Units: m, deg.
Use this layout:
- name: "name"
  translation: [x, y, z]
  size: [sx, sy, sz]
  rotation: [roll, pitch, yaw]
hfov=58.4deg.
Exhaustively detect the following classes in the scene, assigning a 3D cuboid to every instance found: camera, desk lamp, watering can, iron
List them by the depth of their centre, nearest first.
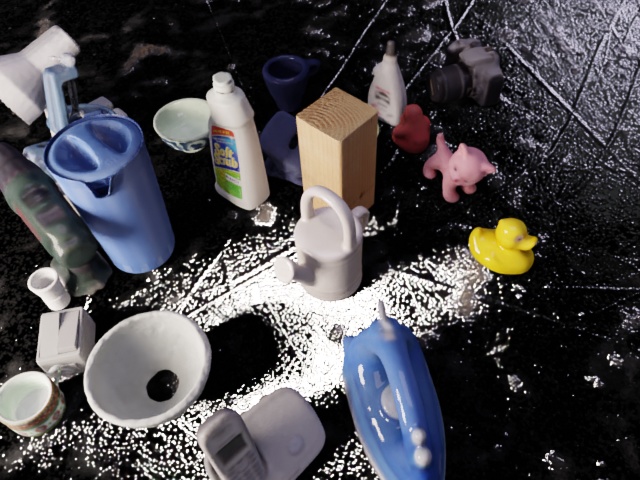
- name: "iron"
  translation: [0.102, 0.205, 0.704]
  size: [0.118, 0.141, 0.258]
  rotation: [-12, 53, -6]
- name: "watering can"
  translation: [0.009, 0.004, 0.831]
  size: [0.100, 0.194, 0.173]
  rotation: [16, 55, 15]
- name: "desk lamp"
  translation: [-0.493, -0.271, 1.055]
  size: [0.117, 0.214, 0.203]
  rotation: [36, 62, 26]
- name: "camera"
  translation: [0.278, -0.336, 1.140]
  size: [0.137, 0.101, 0.143]
  rotation: [-16, 53, -9]

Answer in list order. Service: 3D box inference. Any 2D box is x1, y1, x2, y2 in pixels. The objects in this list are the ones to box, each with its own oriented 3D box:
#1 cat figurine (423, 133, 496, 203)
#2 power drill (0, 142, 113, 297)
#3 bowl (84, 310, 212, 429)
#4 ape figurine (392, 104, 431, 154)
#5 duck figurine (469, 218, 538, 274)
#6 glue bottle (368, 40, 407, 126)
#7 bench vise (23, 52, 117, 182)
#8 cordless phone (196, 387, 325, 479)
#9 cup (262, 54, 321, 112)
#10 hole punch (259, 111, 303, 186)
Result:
- name: "cat figurine"
  translation: [0.235, -0.131, 0.972]
  size: [0.067, 0.118, 0.127]
  rotation: [-25, 55, -15]
- name: "power drill"
  translation: [-0.397, -0.017, 0.857]
  size: [0.076, 0.209, 0.229]
  rotation: [-38, 60, -23]
- name: "bowl"
  translation: [-0.224, 0.184, 0.778]
  size: [0.167, 0.075, 0.167]
  rotation: [-1, 52, 2]
- name: "ape figurine"
  translation: [0.171, -0.211, 1.054]
  size: [0.078, 0.092, 0.076]
  rotation: [-12, 53, -6]
- name: "duck figurine"
  translation: [0.287, -0.001, 0.890]
  size: [0.104, 0.086, 0.078]
  rotation: [24, 57, 20]
- name: "glue bottle"
  translation: [0.128, -0.297, 1.071]
  size: [0.078, 0.173, 0.037]
  rotation: [29, 59, 23]
- name: "bench vise"
  translation: [-0.436, -0.196, 0.990]
  size: [0.121, 0.220, 0.207]
  rotation: [16, 55, 15]
- name: "cordless phone"
  translation: [-0.070, 0.227, 0.668]
  size: [0.094, 0.185, 0.148]
  rotation: [37, 62, 27]
- name: "cup"
  translation: [-0.052, -0.309, 1.138]
  size: [0.118, 0.095, 0.091]
  rotation: [-22, 54, -14]
- name: "hole punch"
  translation: [-0.050, -0.168, 1.032]
  size: [0.101, 0.091, 0.109]
  rotation: [16, 55, 15]
